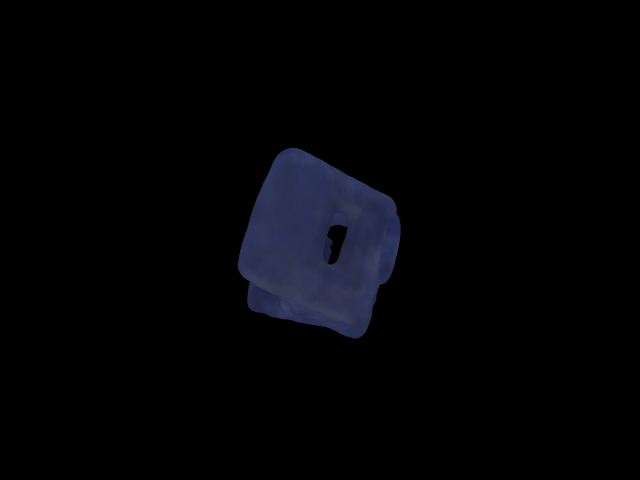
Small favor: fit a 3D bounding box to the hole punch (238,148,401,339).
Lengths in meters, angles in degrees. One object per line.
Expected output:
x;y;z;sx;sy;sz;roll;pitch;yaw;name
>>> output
0.004;0.001;0.400;0.101;0.091;0.109;14;64;7;hole punch
